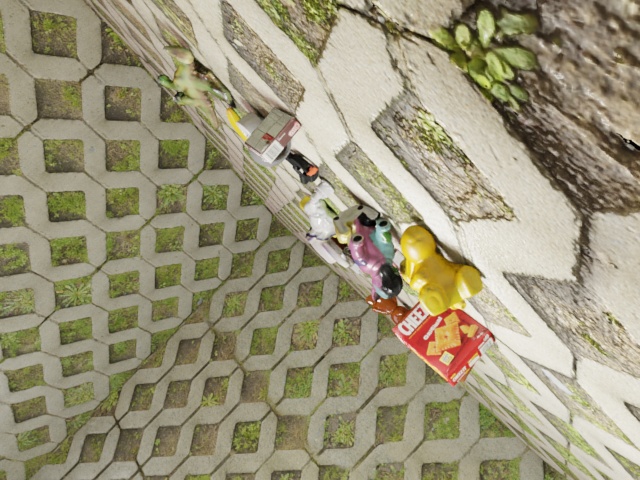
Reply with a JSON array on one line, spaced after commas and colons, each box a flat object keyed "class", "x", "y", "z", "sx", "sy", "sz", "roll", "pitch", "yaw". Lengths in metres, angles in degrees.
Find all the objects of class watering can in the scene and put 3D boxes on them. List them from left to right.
[{"class": "watering can", "x": 0.040, "y": 0.022, "z": 2.174, "sx": 0.224, "sy": 0.104, "sz": 0.349, "roll": 46, "pitch": -175, "yaw": -3}]

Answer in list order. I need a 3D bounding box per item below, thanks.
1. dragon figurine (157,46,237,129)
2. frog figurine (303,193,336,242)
[{"class": "dragon figurine", "x": -0.347, "y": -0.442, "z": 1.549, "sx": 0.245, "sy": 0.123, "sz": 0.403, "roll": 31, "pitch": 169, "yaw": 36}, {"class": "frog figurine", "x": 0.005, "y": -0.086, "z": 1.716, "sx": 0.139, "sy": 0.123, "sz": 0.157, "roll": -130, "pitch": 33, "yaw": -67}]
